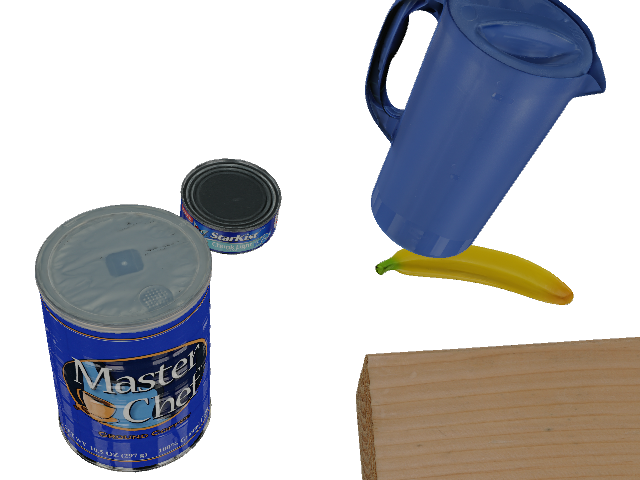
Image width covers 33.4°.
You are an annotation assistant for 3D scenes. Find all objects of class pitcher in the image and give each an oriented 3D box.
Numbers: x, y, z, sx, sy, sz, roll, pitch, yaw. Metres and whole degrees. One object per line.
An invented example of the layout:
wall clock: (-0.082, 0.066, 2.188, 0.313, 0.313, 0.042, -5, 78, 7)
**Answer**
pitcher: (0.121, -0.104, 0.942, 0.144, 0.149, 0.243, -8, -38, -29)

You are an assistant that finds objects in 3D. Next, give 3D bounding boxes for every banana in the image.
banana: (0.158, 0.033, 1.093, 0.198, 0.037, 0.069, 7, 37, 10)

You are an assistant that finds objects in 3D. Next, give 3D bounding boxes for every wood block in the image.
wood block: (0.126, 0.107, 0.557, 0.206, 0.091, 0.090, -3, -22, -3)

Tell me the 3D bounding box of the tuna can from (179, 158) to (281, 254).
tuna can: (-0.078, -0.029, 0.917, 0.086, 0.086, 0.034, 0, -42, -11)

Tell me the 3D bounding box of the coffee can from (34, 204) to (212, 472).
coffee can: (-0.120, 0.063, 0.671, 0.103, 0.140, 0.103, 3, 43, -3)
